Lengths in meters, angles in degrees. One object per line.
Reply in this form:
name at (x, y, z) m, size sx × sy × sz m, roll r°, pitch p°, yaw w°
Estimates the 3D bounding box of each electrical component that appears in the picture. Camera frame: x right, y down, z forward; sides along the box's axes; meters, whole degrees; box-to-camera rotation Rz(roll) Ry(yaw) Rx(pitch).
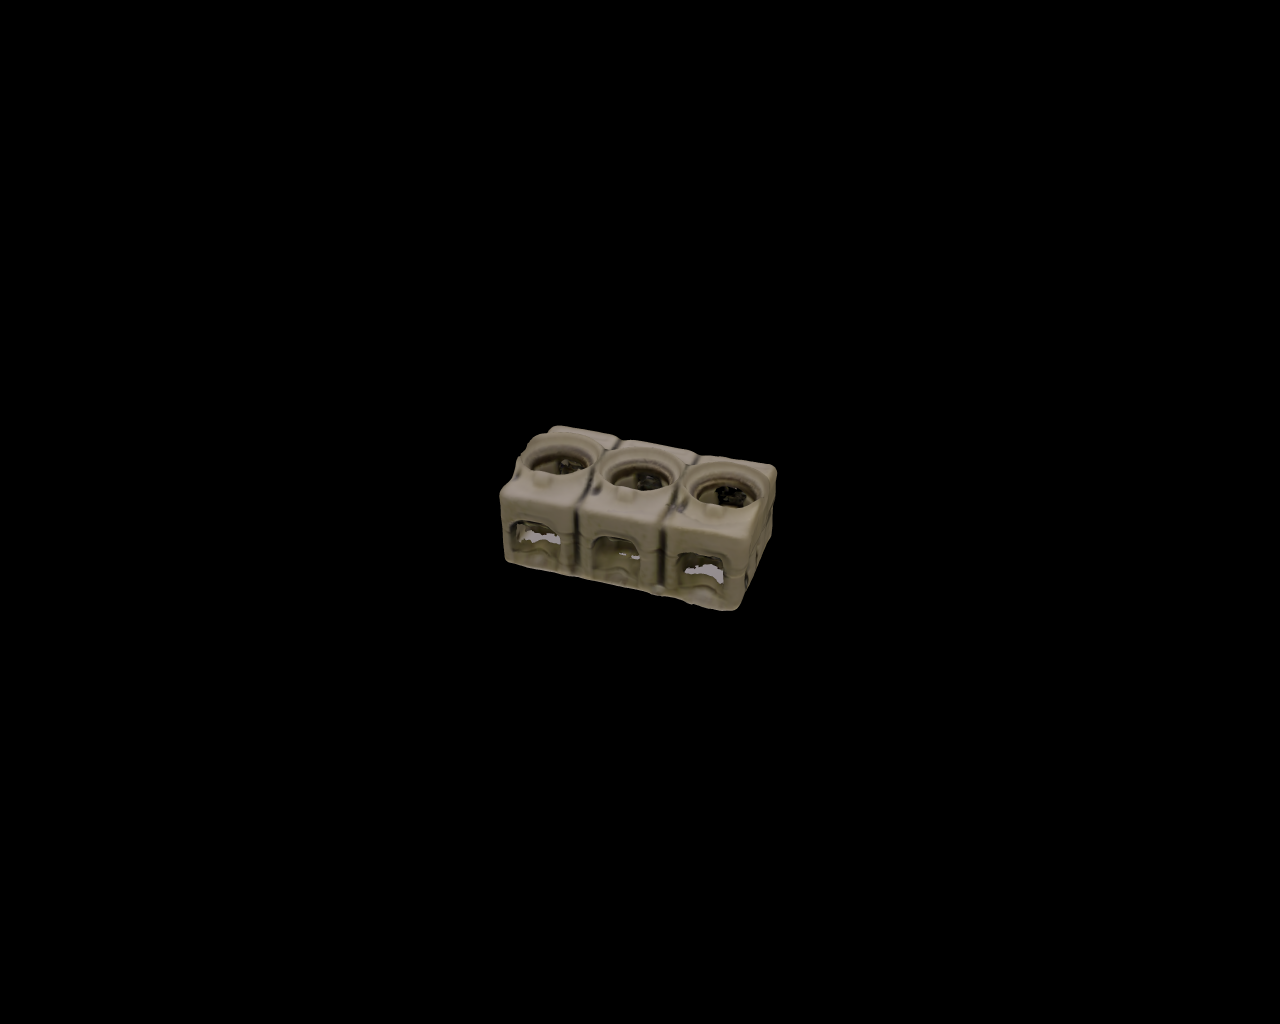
electrical component at (0.001, -0.003, 0.650) m, size 0.150 × 0.061 × 0.090 m, roll 11°, pitch 36°, yaw 16°
